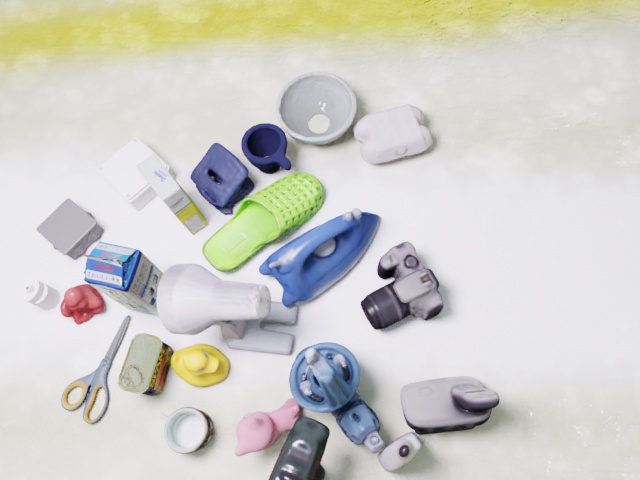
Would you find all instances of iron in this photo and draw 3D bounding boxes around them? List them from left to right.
[{"bbox_3d":[0.010,0.004,1.059,0.258,0.141,0.118,-36,72,-10],"label":"iron"}]

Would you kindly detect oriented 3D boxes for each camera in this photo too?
[{"bbox_3d":[0.137,0.091,1.041,0.137,0.101,0.143,-27,70,-7],"label":"camera"}]

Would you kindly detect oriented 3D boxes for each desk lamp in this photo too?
[{"bbox_3d":[-0.152,0.119,0.987,0.203,0.213,0.118,5,70,5],"label":"desk lamp"}]

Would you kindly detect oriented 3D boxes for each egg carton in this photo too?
[{"bbox_3d":[0.149,-0.214,1.171,0.150,0.069,0.107,-17,70,-3],"label":"egg carton"}]

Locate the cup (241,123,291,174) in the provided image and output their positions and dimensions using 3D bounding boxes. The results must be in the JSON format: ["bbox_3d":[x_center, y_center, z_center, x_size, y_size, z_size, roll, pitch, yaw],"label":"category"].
[{"bbox_3d":[-0.097,-0.167,1.153,0.117,0.095,0.092,42,77,16],"label":"cup"}]

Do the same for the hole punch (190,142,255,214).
[{"bbox_3d":[-0.198,-0.122,1.144,0.108,0.091,0.101,42,77,16],"label":"hole punch"}]

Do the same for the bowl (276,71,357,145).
[{"bbox_3d":[-0.006,-0.261,1.194,0.167,0.075,0.167,-1,70,3],"label":"bowl"}]

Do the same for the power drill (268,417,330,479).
[{"bbox_3d":[-0.045,0.392,0.882,0.075,0.208,0.230,18,72,10],"label":"power drill"}]

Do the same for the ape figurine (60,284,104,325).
[{"bbox_3d":[-0.449,0.114,1.070,0.077,0.092,0.076,7,70,6],"label":"ape figurine"}]

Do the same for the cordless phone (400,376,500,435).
[{"bbox_3d":[0.209,0.262,0.928,0.147,0.185,0.094,-10,69,0],"label":"cordless phone"}]

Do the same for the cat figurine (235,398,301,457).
[{"bbox_3d":[-0.087,0.312,0.962,0.128,0.118,0.067,-26,70,-6],"label":"cat figurine"}]

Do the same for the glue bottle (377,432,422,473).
[{"bbox_3d":[0.130,0.336,0.912,0.078,0.173,0.037,-36,71,-9],"label":"glue bottle"}]

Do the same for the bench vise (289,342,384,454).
[{"bbox_3d":[0.037,0.240,0.927,0.207,0.220,0.121,32,75,14],"label":"bench vise"}]

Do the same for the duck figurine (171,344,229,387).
[{"bbox_3d":[-0.220,0.219,1.021,0.104,0.086,0.077,10,70,7],"label":"duck figurine"}]
